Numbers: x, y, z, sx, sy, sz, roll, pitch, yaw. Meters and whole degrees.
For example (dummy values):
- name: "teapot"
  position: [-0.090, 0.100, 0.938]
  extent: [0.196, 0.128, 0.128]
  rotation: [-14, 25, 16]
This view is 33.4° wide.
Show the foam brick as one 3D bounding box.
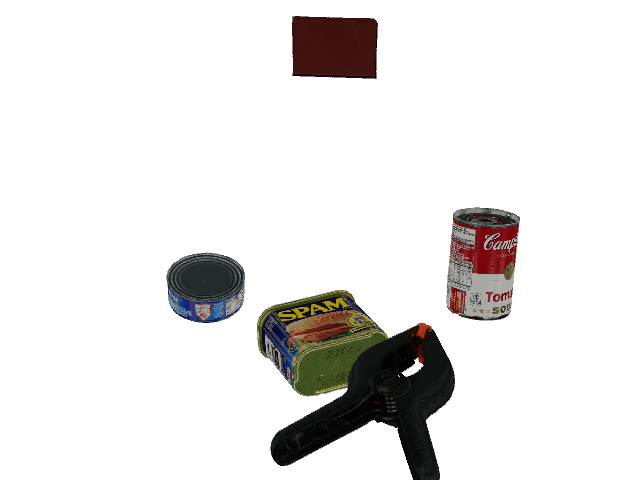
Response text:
- name: "foam brick"
  position: [0.012, -0.176, 0.974]
  extent: [0.078, 0.051, 0.053]
  rotation: [2, 16, -1]

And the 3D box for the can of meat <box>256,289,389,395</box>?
- name: "can of meat"
  position: [0.004, 0.095, 0.982]
  extent: [0.102, 0.057, 0.084]
  rotation: [-12, 27, -21]

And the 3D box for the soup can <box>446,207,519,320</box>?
- name: "soup can"
  position: [0.166, 0.024, 1.097]
  extent: [0.068, 0.102, 0.068]
  rotation: [2, 16, -1]

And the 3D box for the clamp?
- name: "clamp"
  position: [0.057, 0.120, 0.766]
  extent: [0.120, 0.039, 0.171]
  rotation: [19, 40, 28]

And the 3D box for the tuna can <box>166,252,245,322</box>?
- name: "tuna can"
  position: [-0.126, 0.052, 1.176]
  extent: [0.086, 0.034, 0.086]
  rotation: [2, 36, -2]
